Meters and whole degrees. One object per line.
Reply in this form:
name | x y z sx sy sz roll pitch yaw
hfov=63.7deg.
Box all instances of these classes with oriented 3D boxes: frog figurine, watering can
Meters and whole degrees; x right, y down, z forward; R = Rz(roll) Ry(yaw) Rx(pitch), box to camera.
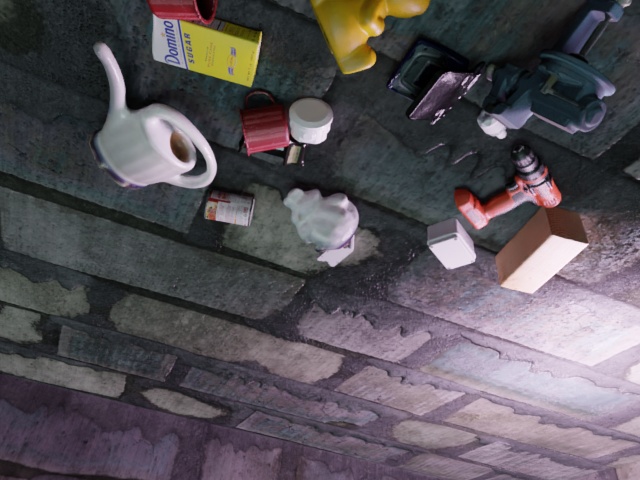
frog figurine | 0.003 -0.057 1.128 0.137 0.125 0.157 -39 120 1
watering can | -0.354 -0.210 0.994 0.223 0.106 0.341 -16 136 26
